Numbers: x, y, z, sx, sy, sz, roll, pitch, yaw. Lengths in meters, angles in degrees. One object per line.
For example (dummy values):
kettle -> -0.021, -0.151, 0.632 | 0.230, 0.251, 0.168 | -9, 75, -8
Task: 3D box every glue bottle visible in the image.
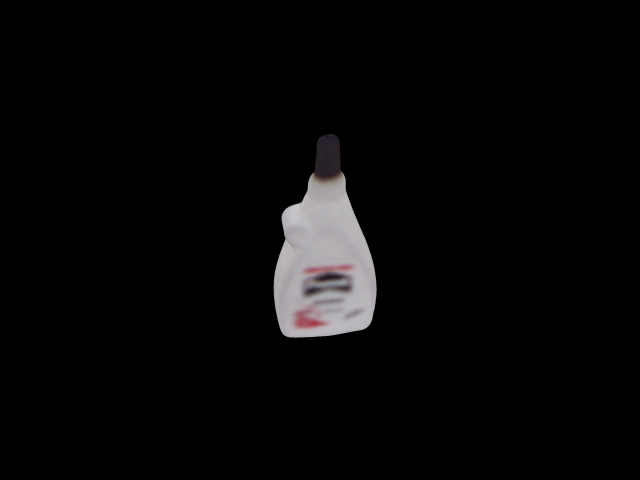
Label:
glue bottle -> 0.004, 0.001, 0.400 | 0.078, 0.173, 0.037 | -8, 43, -8
